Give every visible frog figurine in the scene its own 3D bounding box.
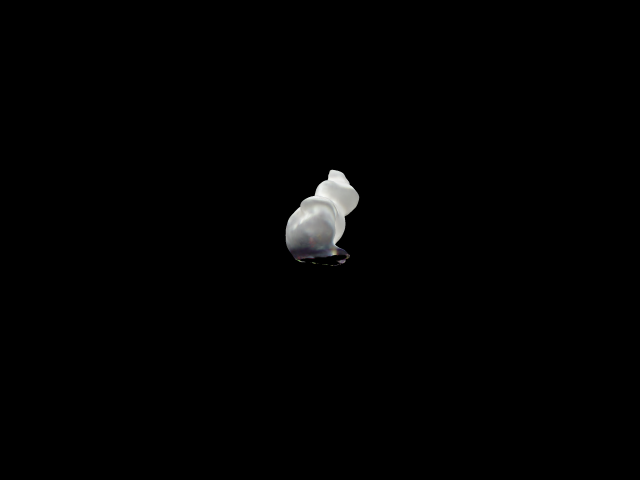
[{"bbox_3d":[0.003,-0.043,0.850,0.122,0.161,0.136,-4,-14,14],"label":"frog figurine"}]
